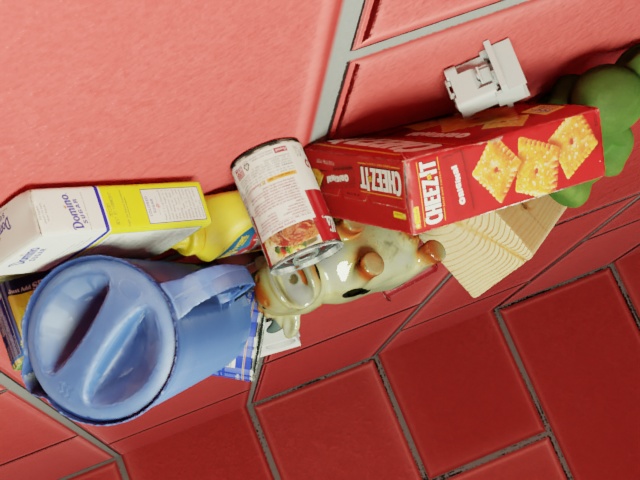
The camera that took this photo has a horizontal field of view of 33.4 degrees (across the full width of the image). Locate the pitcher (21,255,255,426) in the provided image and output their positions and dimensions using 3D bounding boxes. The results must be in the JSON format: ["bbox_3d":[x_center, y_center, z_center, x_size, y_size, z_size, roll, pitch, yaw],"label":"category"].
[{"bbox_3d":[-0.135,0.073,0.933,0.149,0.145,0.242,16,-176,13],"label":"pitcher"}]

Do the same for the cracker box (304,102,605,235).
[{"bbox_3d":[0.117,-0.071,0.949,0.213,0.072,0.164,-16,-165,-28],"label":"cracker box"}]

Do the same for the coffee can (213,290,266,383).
[{"bbox_3d":[-0.131,0.090,1.130,0.140,0.103,0.103,9,167,1],"label":"coffee can"}]

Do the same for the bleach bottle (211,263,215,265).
[{"bbox_3d":[-0.062,0.032,1.239,0.251,0.068,0.102,-20,167,4],"label":"bleach bottle"}]

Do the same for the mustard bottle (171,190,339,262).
[{"bbox_3d":[-0.068,-0.018,1.012,0.191,0.058,0.096,-12,165,-39],"label":"mustard bottle"}]

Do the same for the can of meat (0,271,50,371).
[{"bbox_3d":[-0.252,0.068,0.999,0.101,0.084,0.058,-17,167,-27],"label":"can of meat"}]

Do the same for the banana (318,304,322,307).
[{"bbox_3d":[0.002,0.046,1.341,0.069,0.037,0.198,-38,-170,5],"label":"banana"}]

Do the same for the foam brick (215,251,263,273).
[{"bbox_3d":[-0.077,0.009,1.132,0.053,0.051,0.078,-26,168,13],"label":"foam brick"}]

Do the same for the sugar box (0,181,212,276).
[{"bbox_3d":[-0.184,-0.011,0.868,0.094,0.048,0.175,-28,164,37],"label":"sugar box"}]

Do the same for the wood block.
[{"bbox_3d":[0.202,-0.037,1.154,0.090,0.091,0.205,-41,180,38],"label":"wood block"}]

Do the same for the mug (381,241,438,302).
[{"bbox_3d":[0.107,0.021,1.458,0.081,0.093,0.117,-29,-162,8],"label":"mug"}]

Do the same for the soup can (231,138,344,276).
[{"bbox_3d":[-0.030,-0.029,0.926,0.068,0.102,0.068,-21,168,-5],"label":"soup can"}]
